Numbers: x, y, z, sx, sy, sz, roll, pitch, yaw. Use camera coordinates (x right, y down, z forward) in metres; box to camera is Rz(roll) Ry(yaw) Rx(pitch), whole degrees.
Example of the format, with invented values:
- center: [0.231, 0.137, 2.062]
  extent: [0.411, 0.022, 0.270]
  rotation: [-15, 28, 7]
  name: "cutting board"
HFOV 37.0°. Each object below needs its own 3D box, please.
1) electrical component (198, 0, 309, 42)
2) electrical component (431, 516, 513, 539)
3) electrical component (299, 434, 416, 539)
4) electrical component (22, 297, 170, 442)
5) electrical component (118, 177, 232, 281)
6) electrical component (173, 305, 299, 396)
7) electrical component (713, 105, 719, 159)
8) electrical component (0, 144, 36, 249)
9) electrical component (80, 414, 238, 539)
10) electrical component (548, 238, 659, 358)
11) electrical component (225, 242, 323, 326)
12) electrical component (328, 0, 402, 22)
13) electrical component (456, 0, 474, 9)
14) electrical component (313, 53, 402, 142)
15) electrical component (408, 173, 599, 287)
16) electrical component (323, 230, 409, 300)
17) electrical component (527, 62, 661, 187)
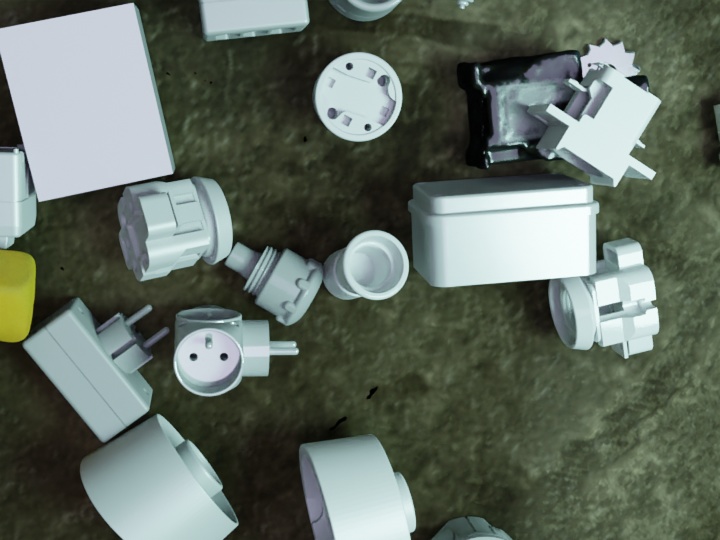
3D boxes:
- center: [-0.071, -0.187, 0.675]
  extent: [0.066, 0.047, 0.076]
  rotation: [-8, 98, -7]
  name: "electrical component"
- center: [0.081, 0.218, 0.761]
  extent: [0.080, 0.051, 0.080]
  rotation: [-1, 99, -8]
  name: "electrical component"
- center: [0.002, 0.161, 0.715]
  extent: [0.060, 0.108, 0.108]
  rotation: [-13, 101, -12]
  name: "electrical component"
- center: [-0.161, 0.053, 0.702]
  extent: [0.076, 0.047, 0.083]
  rotation: [-36, 102, -1]
  name: "electrical component"
- center: [-0.117, -0.028, 0.684]
  extent: [0.057, 0.078, 0.058]
  rotation: [-13, 78, -25]
  name: "electrical component"
- center: [-0.080, 0.050, 0.697]
  extent: [0.079, 0.077, 0.044]
  rotation: [0, 99, -8]
  name: "electrical component"
- center: [0.266, -0.095, 0.743]
  extent: [0.040, 0.040, 0.046]
  rotation: [-14, 95, -6]
  name: "electrical component"
- center: [-0.253, -0.047, 0.665]
  extent: [0.096, 0.061, 0.061]
  rotation: [1, 99, -8]
  name: "electrical component"
- center: [-0.127, 0.144, 0.696]
  extent: [0.064, 0.099, 0.099]
  rotation: [-36, 102, -7]
  name: "electrical component"
- center: [0.165, 0.023, 0.738]
  extent: [0.057, 0.058, 0.078]
  rotation: [-13, 105, -8]
  name: "electrical component"
- center: [-0.059, 0.004, 0.711]
  extent: [0.062, 0.048, 0.048]
  rotation: [30, 94, -5]
  name: "electrical component"
- center: [0.006, -0.188, 0.686]
  extent: [0.055, 0.047, 0.055]
  rotation: [-1, 99, -8]
  name: "electrical component"
- center: [0.084, -0.212, 0.685]
  extent: [0.061, 0.061, 0.096]
  rotation: [11, 98, -10]
  name: "electrical component"
- center: [-0.004, -0.112, 0.697]
  extent: [0.055, 0.047, 0.055]
  rotation: [-1, 99, -8]
  name: "electrical component"
- center: [0.093, -0.028, 0.709]
  extent: [0.113, 0.078, 0.057]
  rotation: [-5, 103, -7]
  name: "electrical component"
- center: [0.000, 0.000, 0.706]
  extent: [0.044, 0.065, 0.044]
  rotation: [2, 83, -19]
  name: "electrical component"
- center: [0.152, -0.091, 0.676]
  extent: [0.081, 0.042, 0.063]
  rotation: [31, 93, -11]
  name: "electrical component"
